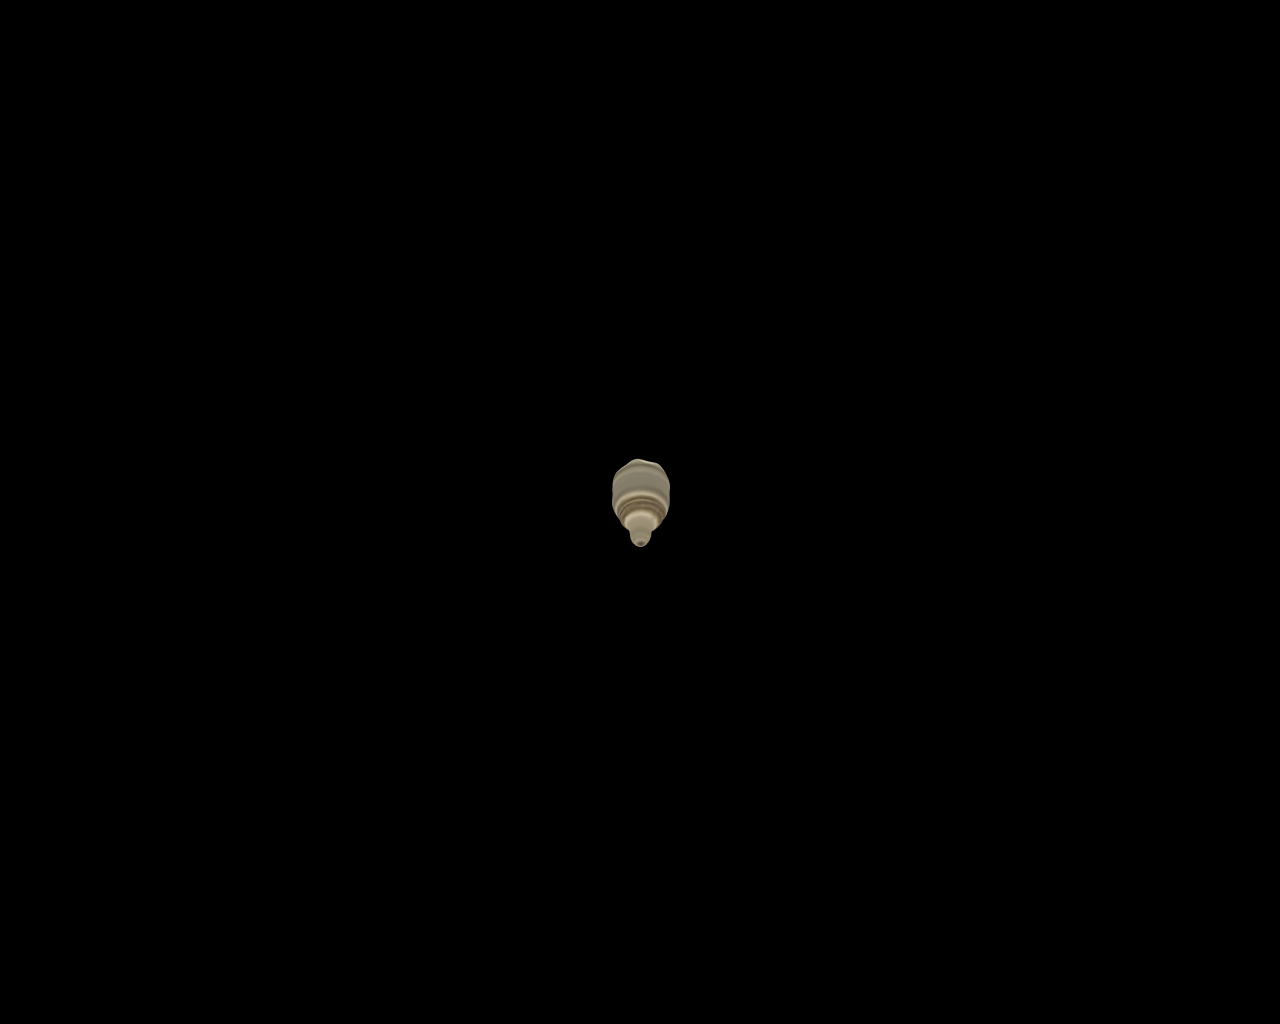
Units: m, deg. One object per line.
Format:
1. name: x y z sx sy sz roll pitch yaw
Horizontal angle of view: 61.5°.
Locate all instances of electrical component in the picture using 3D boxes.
1. electrical component: 0.001 -0.003 0.650 0.035 0.035 0.061 0 45 0
